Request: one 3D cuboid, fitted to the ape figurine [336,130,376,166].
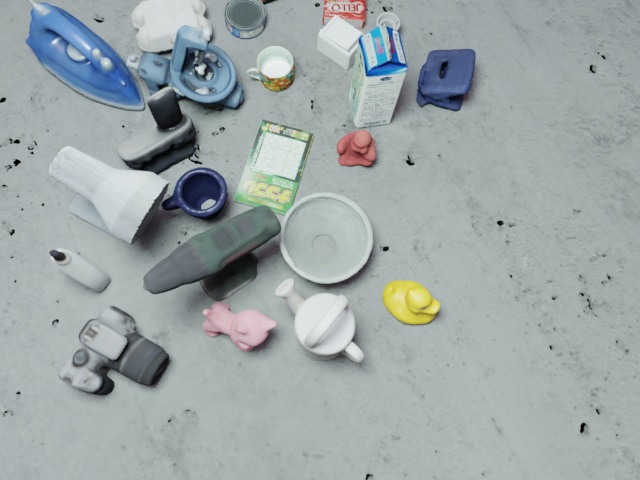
[{"bbox_3d":[0.074,-0.179,1.082,0.077,0.092,0.076,40,76,8],"label":"ape figurine"}]

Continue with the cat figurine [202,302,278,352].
[{"bbox_3d":[-0.138,0.143,0.963,0.127,0.118,0.067,20,74,3],"label":"cat figurine"}]

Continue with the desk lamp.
[{"bbox_3d":[-0.349,-0.070,0.962,0.203,0.213,0.118,27,74,5],"label":"desk lamp"}]

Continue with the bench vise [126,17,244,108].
[{"bbox_3d":[-0.249,-0.310,1.034,0.207,0.220,0.121,-8,74,-5],"label":"bench vise"}]

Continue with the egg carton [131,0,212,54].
[{"bbox_3d":[-0.296,-0.431,1.145,0.150,0.069,0.107,-16,75,-8],"label":"egg carton"}]

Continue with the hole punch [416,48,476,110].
[{"bbox_3d":[0.248,-0.324,1.135,0.101,0.091,0.109,14,74,1],"label":"hole punch"}]

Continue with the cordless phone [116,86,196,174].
[{"bbox_3d":[-0.301,-0.202,1.018,0.148,0.185,0.094,-37,79,-12],"label":"cordless phone"}]

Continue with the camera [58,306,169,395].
[{"bbox_3d":[-0.332,0.198,0.945,0.136,0.101,0.143,28,74,5],"label":"camera"}]

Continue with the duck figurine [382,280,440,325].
[{"bbox_3d":[0.163,0.104,1.009,0.104,0.086,0.077,26,74,5],"label":"duck figurine"}]

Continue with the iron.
[{"bbox_3d":[-0.442,-0.354,1.077,0.258,0.141,0.119,37,75,7],"label":"iron"}]

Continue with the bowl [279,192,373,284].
[{"bbox_3d":[0.009,0.004,1.034,0.167,0.075,0.167,1,74,-3],"label":"bowl"}]

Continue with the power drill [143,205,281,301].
[{"bbox_3d":[-0.167,0.035,0.945,0.230,0.208,0.075,-35,78,-12],"label":"power drill"}]

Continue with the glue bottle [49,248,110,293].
[{"bbox_3d":[-0.408,0.042,0.948,0.078,0.173,0.037,30,74,6],"label":"glue bottle"}]

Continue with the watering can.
[{"bbox_3d":[0.000,0.135,0.934,0.173,0.194,0.101,19,74,3],"label":"watering can"}]

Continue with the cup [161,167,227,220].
[{"bbox_3d":[-0.220,-0.068,1.031,0.118,0.095,0.091,-22,76,-9],"label":"cup"}]
